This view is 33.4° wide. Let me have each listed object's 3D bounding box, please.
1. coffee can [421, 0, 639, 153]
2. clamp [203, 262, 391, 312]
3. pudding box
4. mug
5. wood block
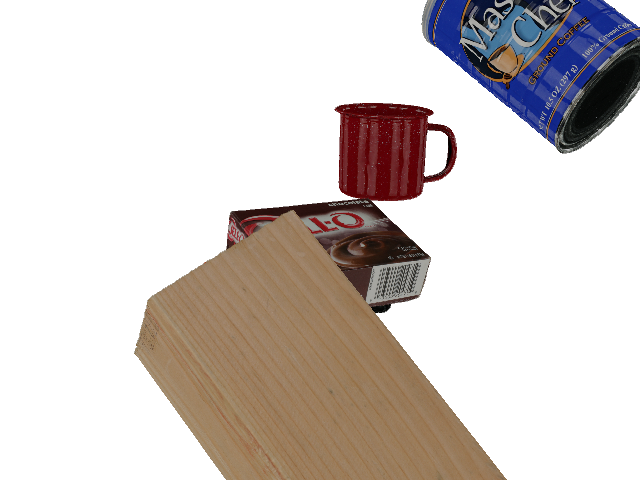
[{"bbox_3d":[0.159,-0.147,0.783,0.140,0.103,0.102,45,21,23],"label":"coffee can"},{"bbox_3d":[-0.051,0.072,1.148,0.210,0.036,0.164,17,32,26],"label":"clamp"},{"bbox_3d":[0.004,0.010,0.726,0.113,0.039,0.090,-5,32,-28],"label":"pudding box"},{"bbox_3d":[0.071,-0.084,1.015,0.117,0.081,0.093,2,14,2],"label":"mug"},{"bbox_3d":[0.006,0.101,0.531,0.090,0.206,0.090,-33,-12,-25],"label":"wood block"}]
